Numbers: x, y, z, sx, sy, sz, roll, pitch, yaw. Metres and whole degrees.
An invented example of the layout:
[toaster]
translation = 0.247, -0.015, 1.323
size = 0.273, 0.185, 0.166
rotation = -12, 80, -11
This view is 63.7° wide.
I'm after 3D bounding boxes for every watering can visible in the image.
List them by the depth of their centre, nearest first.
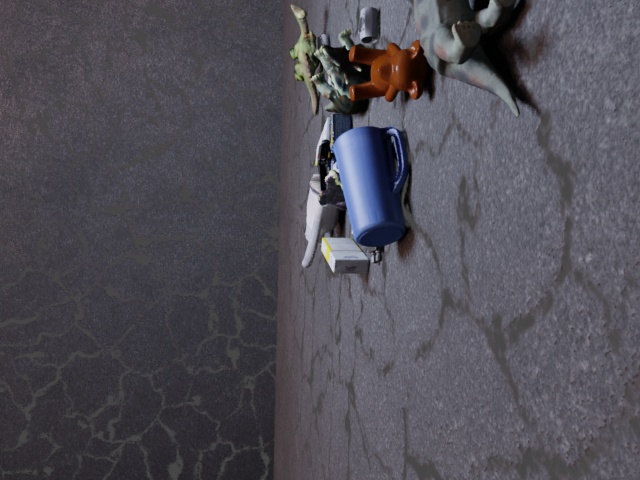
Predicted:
[watering can]
translation = 0.005, -0.080, 1.595
size = 0.355, 0.104, 0.219
rotation = -70, -13, -59

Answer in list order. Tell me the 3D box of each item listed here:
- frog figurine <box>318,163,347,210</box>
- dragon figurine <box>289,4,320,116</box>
[frog figurine]
translation = 0.077, -0.161, 1.410
size = 0.162, 0.123, 0.134
rotation = -46, -37, -48
[dragon figurine]
translation = -0.045, -0.687, 1.966
size = 0.244, 0.122, 0.408
rotation = -114, 10, -82
